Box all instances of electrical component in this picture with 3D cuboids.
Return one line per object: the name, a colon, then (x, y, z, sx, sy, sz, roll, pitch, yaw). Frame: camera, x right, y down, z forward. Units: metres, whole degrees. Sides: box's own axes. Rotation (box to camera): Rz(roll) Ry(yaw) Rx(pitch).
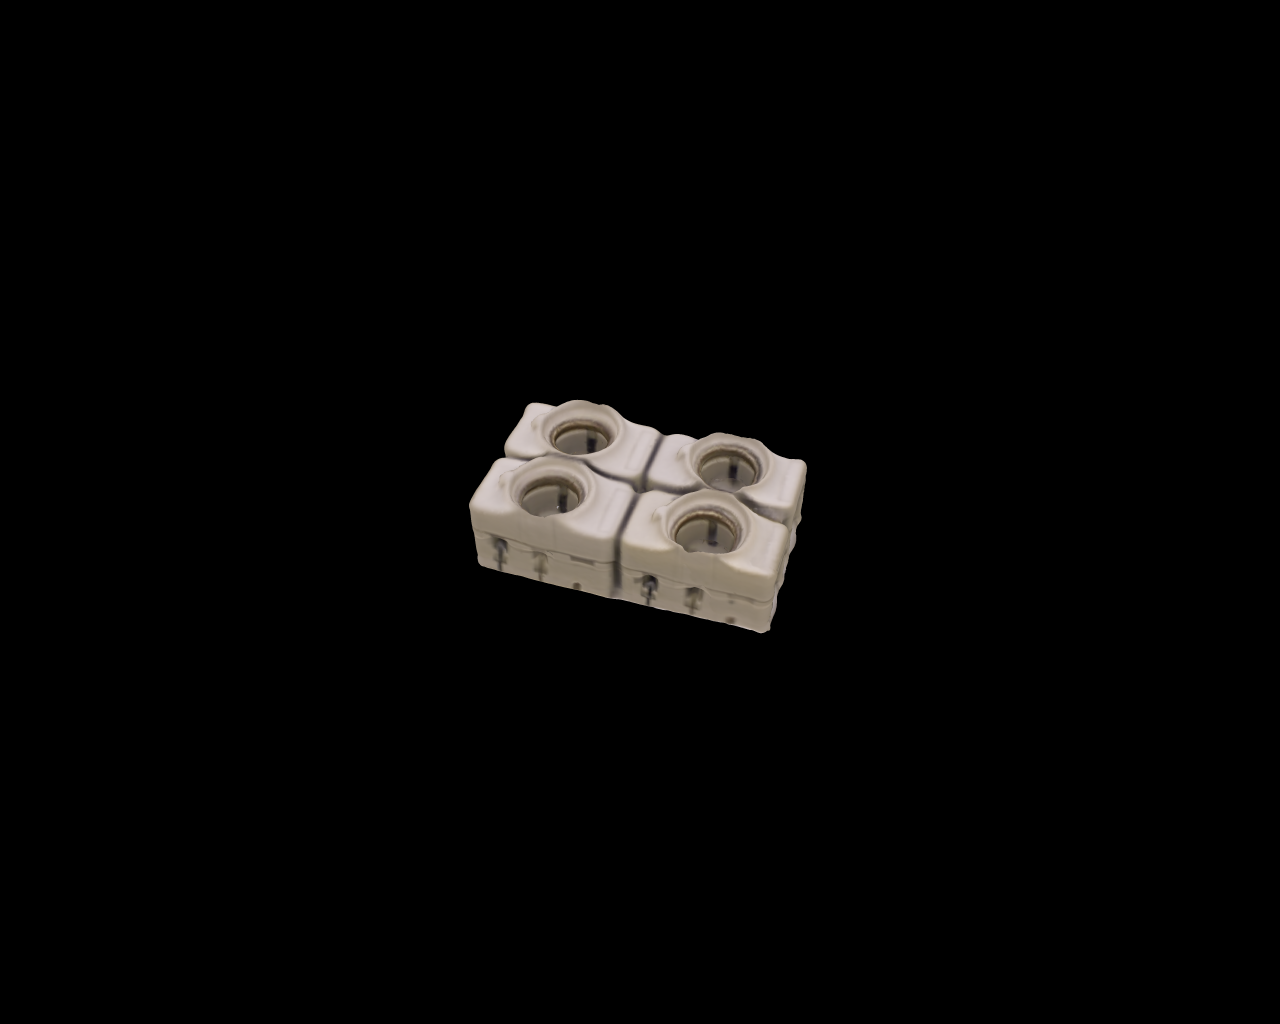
electrical component: (0.001, -0.003, 0.650, 0.186, 0.060, 0.106, 13, 47, 12)
